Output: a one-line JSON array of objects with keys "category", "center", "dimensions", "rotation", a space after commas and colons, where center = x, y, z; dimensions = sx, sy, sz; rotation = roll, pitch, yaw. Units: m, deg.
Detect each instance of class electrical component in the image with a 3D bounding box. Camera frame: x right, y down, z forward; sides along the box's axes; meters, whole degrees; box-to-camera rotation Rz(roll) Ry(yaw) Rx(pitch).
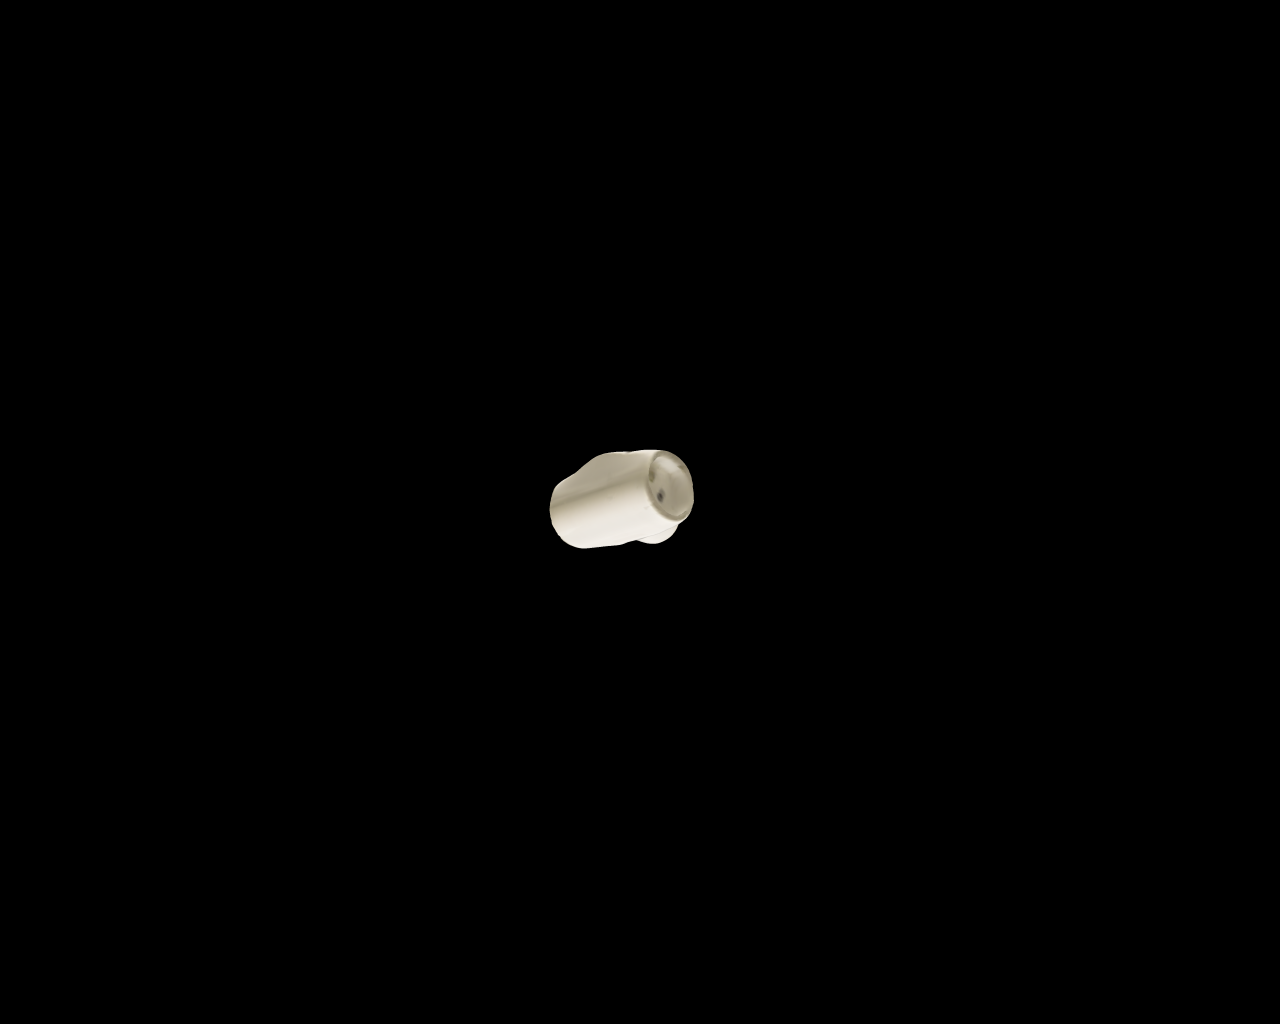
[{"category": "electrical component", "center": [0.001, -0.003, 0.650], "dimensions": [0.077, 0.043, 0.079], "rotation": [-17, -27, 38]}]
